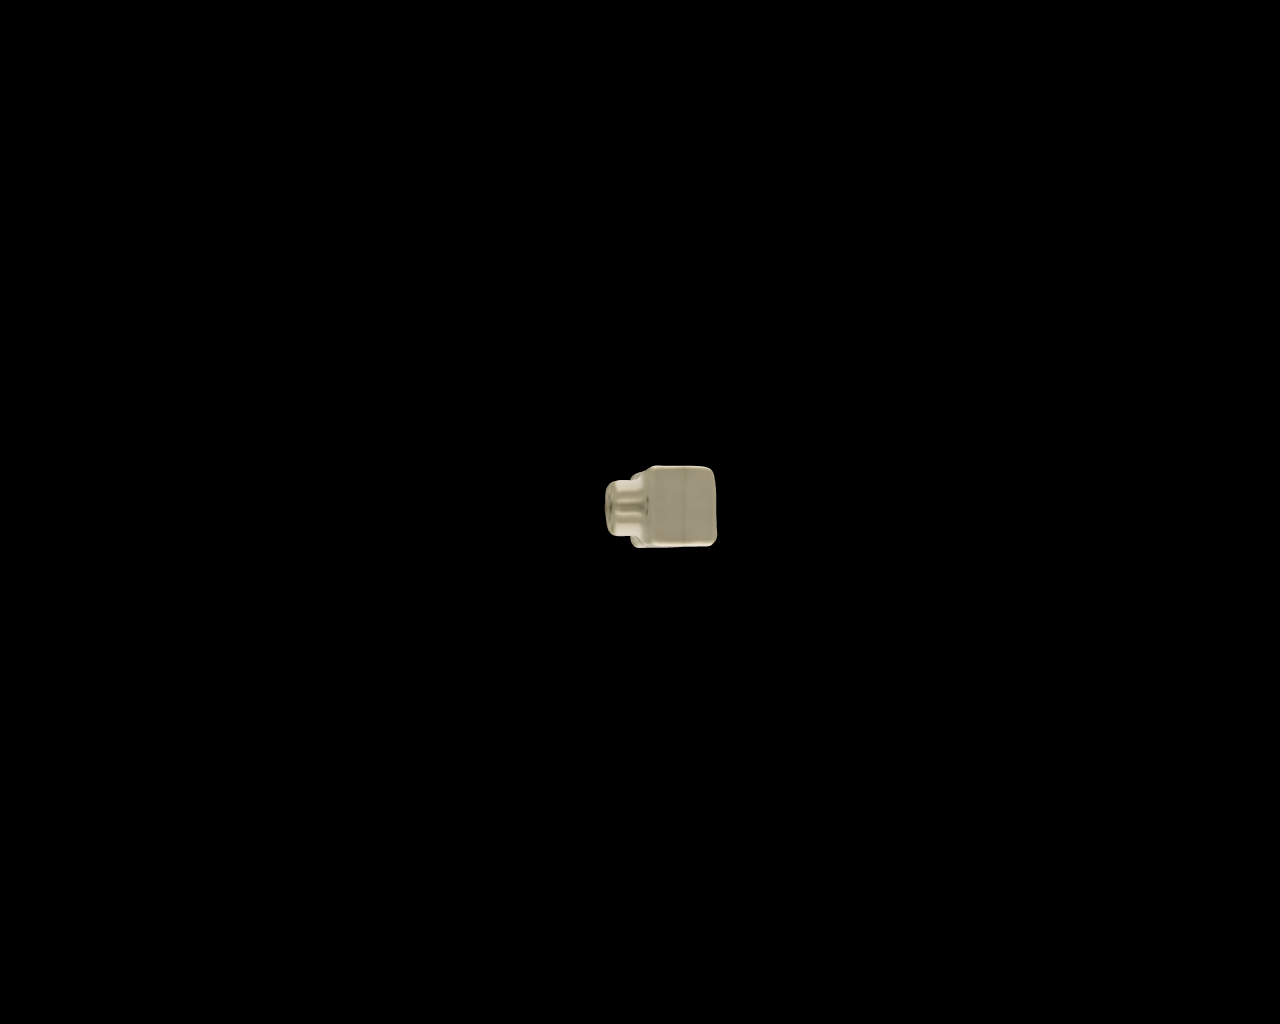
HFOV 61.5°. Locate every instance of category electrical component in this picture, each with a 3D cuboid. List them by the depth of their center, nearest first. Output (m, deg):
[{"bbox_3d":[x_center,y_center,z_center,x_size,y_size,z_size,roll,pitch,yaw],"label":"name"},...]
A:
[{"bbox_3d":[0.001,-0.003,0.650,0.077,0.047,0.065,0,-2,-11],"label":"electrical component"}]
